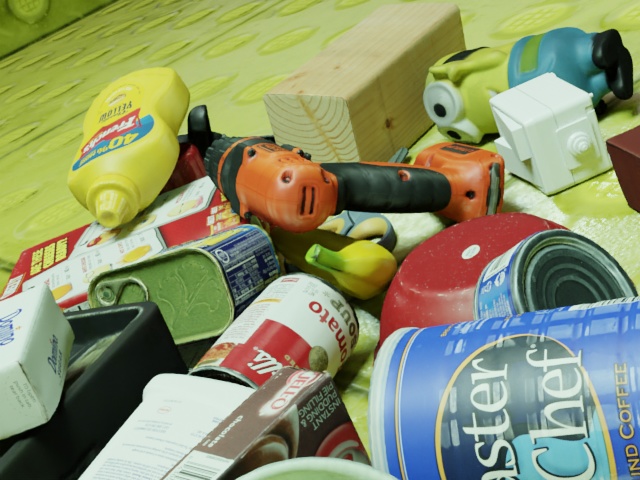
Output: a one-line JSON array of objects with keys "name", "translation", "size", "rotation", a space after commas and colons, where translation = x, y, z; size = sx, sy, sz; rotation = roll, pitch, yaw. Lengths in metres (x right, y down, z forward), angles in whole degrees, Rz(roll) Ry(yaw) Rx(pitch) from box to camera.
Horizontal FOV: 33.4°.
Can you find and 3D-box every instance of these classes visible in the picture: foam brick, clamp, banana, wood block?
[{"name": "foam brick", "translation": [0.234, -0.051, 0.680], "size": [0.078, 0.051, 0.053], "rotation": [-25, 23, -3]}, {"name": "clamp", "translation": [-0.095, -0.087, 1.052], "size": [0.164, 0.036, 0.210], "rotation": [7, -12, -33]}, {"name": "banana", "translation": [0.011, 0.011, 0.714], "size": [0.037, 0.069, 0.198], "rotation": [-58, 10, -4]}, {"name": "wood block", "translation": [0.051, -0.138, 0.986], "size": [0.090, 0.091, 0.205], "rotation": [8, 36, 35]}]

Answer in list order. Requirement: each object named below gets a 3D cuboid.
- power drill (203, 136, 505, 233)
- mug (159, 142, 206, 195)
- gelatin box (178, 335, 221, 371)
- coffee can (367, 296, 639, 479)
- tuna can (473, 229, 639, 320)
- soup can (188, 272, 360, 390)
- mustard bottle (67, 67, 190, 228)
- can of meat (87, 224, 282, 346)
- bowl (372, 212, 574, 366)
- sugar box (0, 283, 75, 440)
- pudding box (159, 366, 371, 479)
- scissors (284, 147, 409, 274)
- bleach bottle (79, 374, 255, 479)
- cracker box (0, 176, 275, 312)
[{"name": "power drill", "translation": [0.021, -0.042, 0.761], "size": [0.187, 0.057, 0.185], "rotation": [-2, 15, -21]}, {"name": "mug", "translation": [-0.141, -0.035, 0.966], "size": [0.117, 0.081, 0.093], "rotation": [1, 33, 45]}, {"name": "gelatin box", "translation": [-0.075, 0.081, 0.711], "size": [0.089, 0.030, 0.073], "rotation": [-16, 23, 23]}, {"name": "coffee can", "translation": [0.105, 0.078, 0.446], "size": [0.140, 0.103, 0.102], "rotation": [-11, 25, 27]}, {"name": "tuna can", "translation": [0.121, 0.038, 0.536], "size": [0.086, 0.086, 0.034], "rotation": [-43, 0, -39]}, {"name": "soup can", "translation": [-0.027, 0.073, 0.631], "size": [0.069, 0.068, 0.102], "rotation": [-6, 27, 35]}, {"name": "mustard bottle", "translation": [-0.161, -0.071, 0.886], "size": [0.096, 0.058, 0.191], "rotation": [-22, 33, 14]}, {"name": "can of meat", "translation": [-0.085, 0.030, 0.697], "size": [0.102, 0.057, 0.083], "rotation": [-16, 7, 25]}, {"name": "bowl", "translation": [0.098, 0.029, 0.626], "size": [0.162, 0.055, 0.162], "rotation": [-20, 22, 8]}, {"name": "sugar box", "translation": [-0.224, 0.089, 0.573], "size": [0.176, 0.048, 0.093], "rotation": [-19, 24, 4]}, {"name": "pudding box", "translation": [-0.024, 0.125, 0.482], "size": [0.113, 0.090, 0.039], "rotation": [-39, 25, -32]}, {"name": "scissors", "translation": [0.049, -0.027, 0.852], "size": [0.096, 0.016, 0.201], "rotation": [2, 34, 44]}, {"name": "bleach bottle", "translation": [-0.109, 0.168, 0.502], "size": [0.103, 0.068, 0.250], "rotation": [3, 35, 35]}, {"name": "cracker box", "translation": [-0.140, 0.027, 0.842], "size": [0.214, 0.072, 0.164], "rotation": [-22, 21, 5]}]
